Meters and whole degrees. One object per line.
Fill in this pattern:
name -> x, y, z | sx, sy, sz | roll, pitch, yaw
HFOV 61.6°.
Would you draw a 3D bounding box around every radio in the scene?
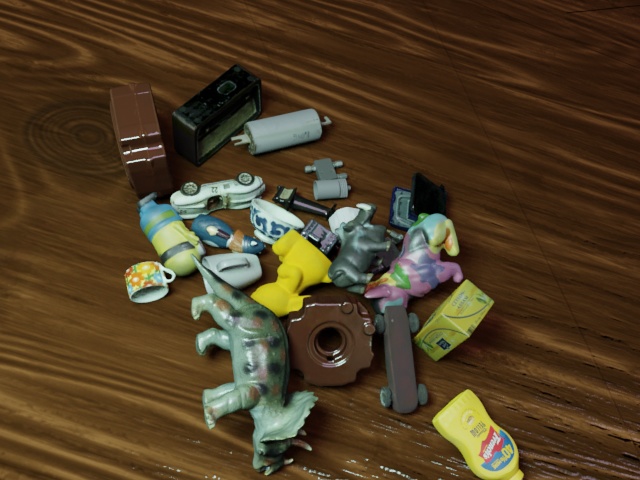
radio -> -0.228, -0.284, 1.212 | 0.073, 0.131, 0.229 | 35, 61, 11

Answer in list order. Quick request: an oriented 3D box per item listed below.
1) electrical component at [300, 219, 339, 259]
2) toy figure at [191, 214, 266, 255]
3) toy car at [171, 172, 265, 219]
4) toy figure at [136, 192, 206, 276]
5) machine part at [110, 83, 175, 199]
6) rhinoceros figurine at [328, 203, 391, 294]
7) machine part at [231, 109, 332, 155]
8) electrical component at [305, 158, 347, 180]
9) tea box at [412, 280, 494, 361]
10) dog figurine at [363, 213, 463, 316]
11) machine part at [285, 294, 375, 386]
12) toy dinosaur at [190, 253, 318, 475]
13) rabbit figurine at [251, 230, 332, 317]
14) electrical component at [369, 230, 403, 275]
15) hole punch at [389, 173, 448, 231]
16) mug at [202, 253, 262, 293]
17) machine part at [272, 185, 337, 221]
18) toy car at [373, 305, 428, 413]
electrical component -> -0.002, -0.003, 1.103 | 0.075, 0.119, 0.048 | 33, 75, 15
toy figure -> -0.188, -0.004, 1.107 | 0.154, 0.057, 0.064 | 25, 27, 5
toy car -> -0.214, -0.093, 1.143 | 0.202, 0.073, 0.056 | -12, 61, -16
toy figure -> -0.304, -0.008, 1.078 | 0.089, 0.082, 0.180 | -41, 82, -7
machine part -> -0.364, -0.201, 1.101 | 0.087, 0.201, 0.201 | -12, 65, -14
rhinoceros figurine -> 0.076, 0.014, 1.052 | 0.112, 0.073, 0.190 | 22, 62, 5
machine part -> -0.086, -0.252, 1.251 | 0.243, 0.079, 0.079 | -16, 66, -19
electrical component -> 0.013, -0.157, 1.248 | 0.094, 0.021, 0.063 | -10, 65, -16
tea box -> 0.252, 0.158, 1.035 | 0.068, 0.169, 0.098 | 41, 61, 10
dog figurine -> 0.171, 0.056, 1.093 | 0.219, 0.108, 0.191 | -16, 102, -17
machine part -> 0.018, 0.185, 0.994 | 0.179, 0.056, 0.179 | 0, 100, -3
toy dinosaur -> -0.117, 0.197, 0.934 | 0.192, 0.131, 0.405 | -5, 72, -16
rabbit figurine -> -0.056, 0.091, 1.067 | 0.162, 0.122, 0.173 | 44, 77, 4
electrical component -> 0.138, 0.023, 1.159 | 0.102, 0.045, 0.078 | -22, 66, -20
hole punch -> 0.222, -0.073, 1.214 | 0.115, 0.092, 0.142 | 29, 53, -27
mug -> -0.169, 0.057, 1.056 | 0.107, 0.109, 0.081 | -11, 65, -27
machine part -> -0.034, -0.080, 1.175 | 0.139, 0.039, 0.084 | 18, 25, -4
toy car -> 0.152, 0.227, 1.033 | 0.089, 0.053, 0.202 | -2, 75, -13
